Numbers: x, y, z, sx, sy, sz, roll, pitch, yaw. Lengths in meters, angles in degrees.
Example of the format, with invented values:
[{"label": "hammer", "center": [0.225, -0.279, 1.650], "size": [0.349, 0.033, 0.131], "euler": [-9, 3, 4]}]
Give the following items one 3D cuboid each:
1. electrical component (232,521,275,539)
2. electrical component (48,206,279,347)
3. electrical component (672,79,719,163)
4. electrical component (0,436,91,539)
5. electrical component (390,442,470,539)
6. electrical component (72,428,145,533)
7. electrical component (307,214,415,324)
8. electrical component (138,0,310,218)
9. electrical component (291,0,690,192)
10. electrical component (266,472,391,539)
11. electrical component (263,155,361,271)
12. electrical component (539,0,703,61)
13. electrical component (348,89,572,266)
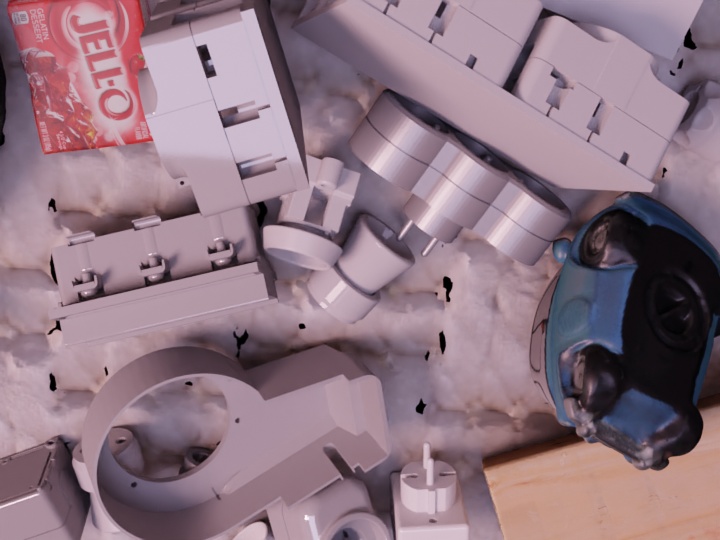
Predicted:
[{"label": "electrical component", "center": [-0.068, 0.231, 0.752], "size": [0.077, 0.043, 0.079], "euler": [48, 70, -20]}, {"label": "electrical component", "center": [-0.117, 0.002, 0.643], "size": [0.121, 0.078, 0.063], "euler": [-13, 85, 2]}, {"label": "electrical component", "center": [0.220, -0.084, 0.642], "size": [0.062, 0.043, 0.043], "euler": [25, 110, -14]}, {"label": "electrical component", "center": [-0.233, 0.164, 0.712], "size": [0.096, 0.061, 0.061], "euler": [-20, 114, 5]}, {"label": "electrical component", "center": [0.046, 0.153, 0.723], "size": [0.047, 0.065, 0.076], "euler": [-2, 114, -3]}, {"label": "electrical component", "center": [-0.163, 0.139, 0.715], "size": [0.045, 0.045, 0.055], "euler": [-11, 114, 1]}, {"label": "electrical component", "center": [0.000, 0.000, 0.664], "size": [0.045, 0.045, 0.055], "euler": [37, 107, -18]}, {"label": "electrical component", "center": [-0.071, -0.098, 0.558], "size": [0.062, 0.150, 0.089], "euler": [-16, 114, 2]}, {"label": "electrical component", "center": [0.069, -0.113, 0.573], "size": [0.186, 0.105, 0.060], "euler": [28, 87, -18]}, {"label": "electrical component", "center": [-0.018, 0.184, 0.718], "size": [0.054, 0.059, 0.095], "euler": [-20, 101, -32]}, {"label": "electrical component", "center": [-0.029, -0.032, 0.635], "size": [0.048, 0.066, 0.055], "euler": [18, 78, -12]}, {"label": "electrical component", "center": [0.154, -0.203, 0.574], "size": [0.089, 0.061, 0.150], "euler": [19, 111, -12]}, {"label": "electrical component", "center": [0.051, -0.041, 0.645], "size": [0.138, 0.052, 0.073], "euler": [31, 109, -15]}]
